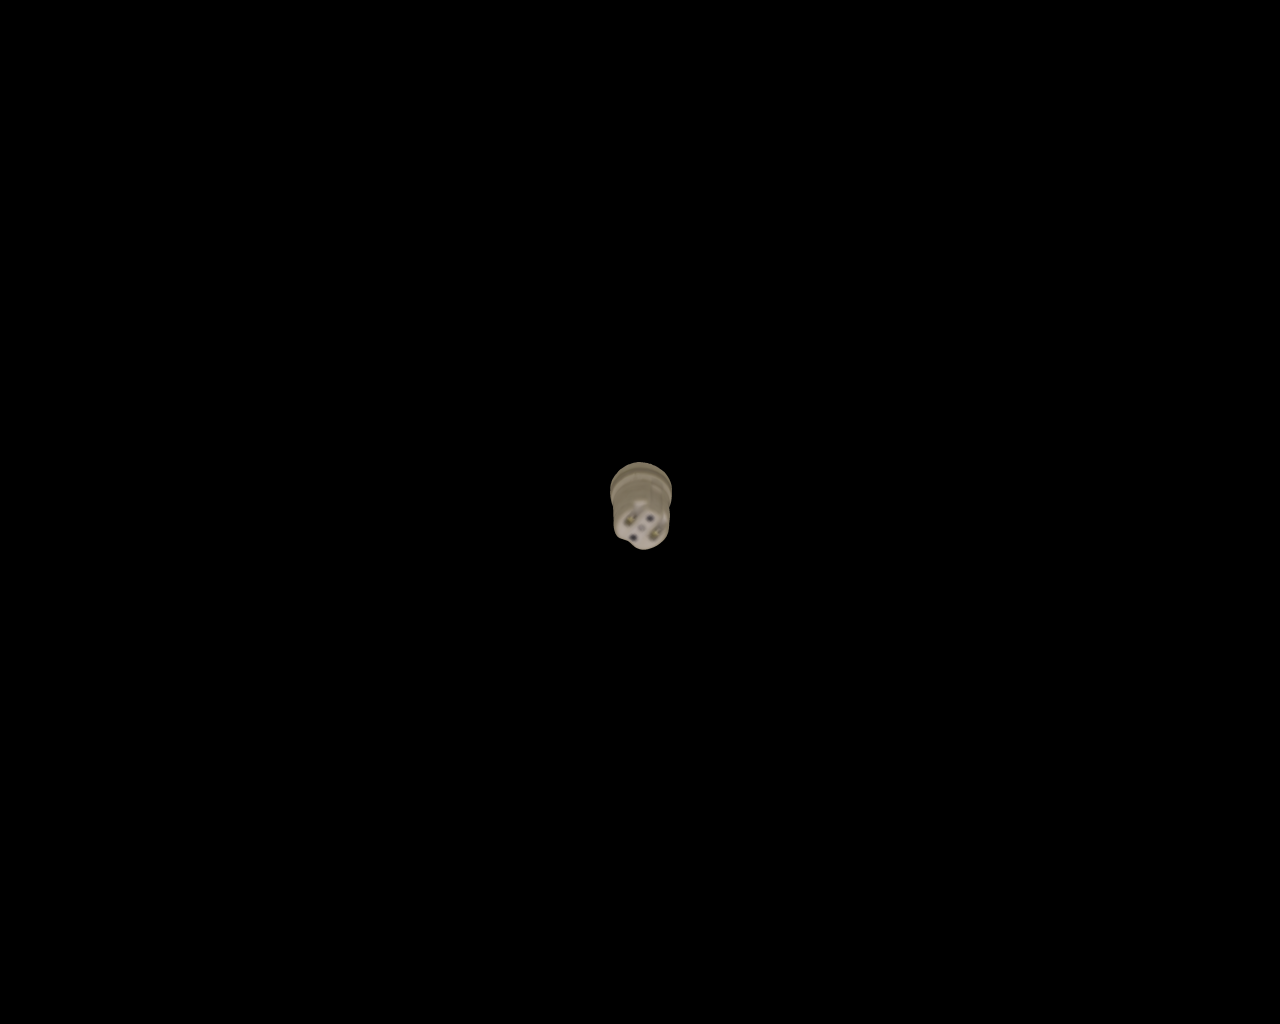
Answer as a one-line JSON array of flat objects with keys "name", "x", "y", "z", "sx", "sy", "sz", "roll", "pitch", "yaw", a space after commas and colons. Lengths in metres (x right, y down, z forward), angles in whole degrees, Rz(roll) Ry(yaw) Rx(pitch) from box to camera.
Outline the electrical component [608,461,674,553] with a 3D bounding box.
[{"name": "electrical component", "x": 0.001, "y": -0.003, "z": 0.650, "sx": 0.040, "sy": 0.040, "sz": 0.046, "roll": 0, "pitch": 35, "yaw": 0}]
